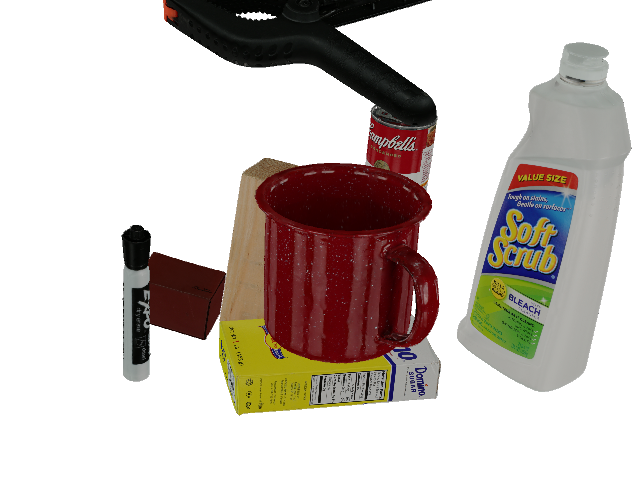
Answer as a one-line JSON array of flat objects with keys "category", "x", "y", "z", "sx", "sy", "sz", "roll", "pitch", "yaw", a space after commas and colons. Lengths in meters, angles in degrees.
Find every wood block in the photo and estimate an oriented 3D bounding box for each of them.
[{"category": "wood block", "x": -0.061, "y": 0.009, "z": 1.379, "sx": 0.090, "sy": 0.206, "sz": 0.090, "roll": 16, "pitch": 22, "yaw": 13}]

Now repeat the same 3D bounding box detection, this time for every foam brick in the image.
[{"category": "foam brick", "x": -0.139, "y": 0.054, "z": 1.050, "sx": 0.078, "sy": 0.051, "sz": 0.053, "roll": 16, "pitch": 33, "yaw": 6}]

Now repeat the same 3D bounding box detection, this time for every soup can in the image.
[{"category": "soup can", "x": 0.080, "y": -0.084, "z": 1.101, "sx": 0.068, "sy": 0.102, "sz": 0.068, "roll": 4, "pitch": 29, "yaw": -3}]

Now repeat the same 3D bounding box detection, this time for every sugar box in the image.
[{"category": "sugar box", "x": 0.006, "y": 0.102, "z": 0.921, "sx": 0.176, "sy": 0.048, "sz": 0.093, "roll": -5, "pitch": 28, "yaw": -13}]

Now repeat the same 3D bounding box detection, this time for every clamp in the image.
[{"category": "clamp", "x": -0.008, "y": -0.145, "z": 0.740, "sx": 0.210, "sy": 0.164, "sz": 0.036, "roll": 4, "pitch": -43, "yaw": 0}]

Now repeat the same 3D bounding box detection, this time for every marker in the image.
[{"category": "marker", "x": -0.125, "y": 0.043, "z": 0.723, "sx": 0.020, "sy": 0.121, "sz": 0.020, "roll": 5, "pitch": 32, "yaw": -3}]

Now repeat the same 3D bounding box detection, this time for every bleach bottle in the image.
[{"category": "bleach bottle", "x": 0.161, "y": -0.019, "z": 0.760, "sx": 0.067, "sy": 0.251, "sz": 0.103, "roll": -20, "pitch": 37, "yaw": -34}]

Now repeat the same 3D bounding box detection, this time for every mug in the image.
[{"category": "mug", "x": 0.019, "y": 0.017, "z": 0.570, "sx": 0.093, "sy": 0.081, "sz": 0.117, "roll": -20, "pitch": 34, "yaw": -38}]
